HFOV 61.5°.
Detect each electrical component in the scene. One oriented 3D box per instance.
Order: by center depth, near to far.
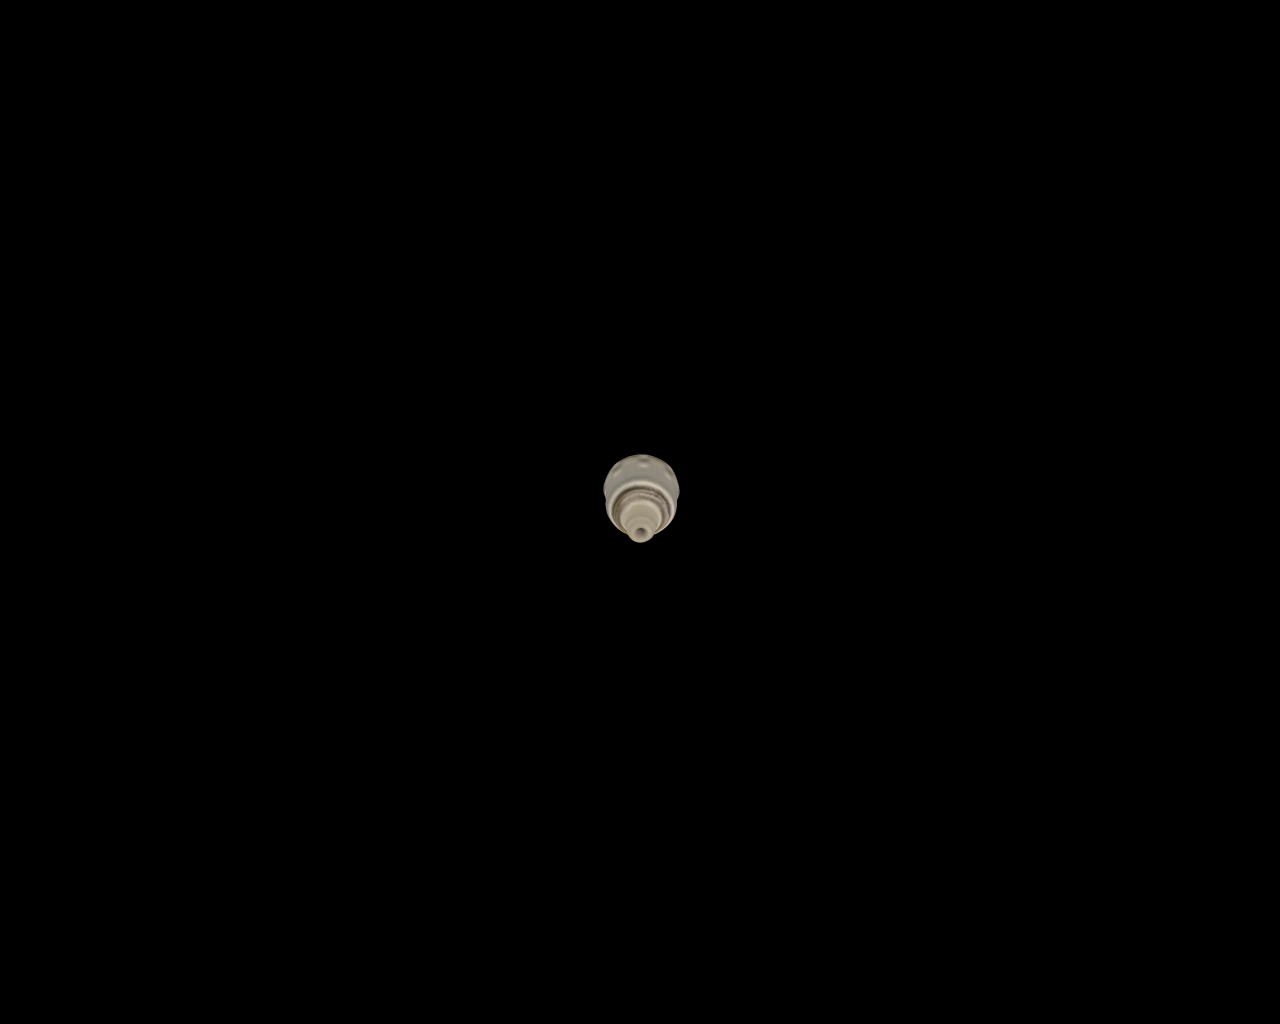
[{"bbox_3d":[0.001,-0.003,0.650,0.048,0.048,0.062,0,31,0],"label":"electrical component"}]
